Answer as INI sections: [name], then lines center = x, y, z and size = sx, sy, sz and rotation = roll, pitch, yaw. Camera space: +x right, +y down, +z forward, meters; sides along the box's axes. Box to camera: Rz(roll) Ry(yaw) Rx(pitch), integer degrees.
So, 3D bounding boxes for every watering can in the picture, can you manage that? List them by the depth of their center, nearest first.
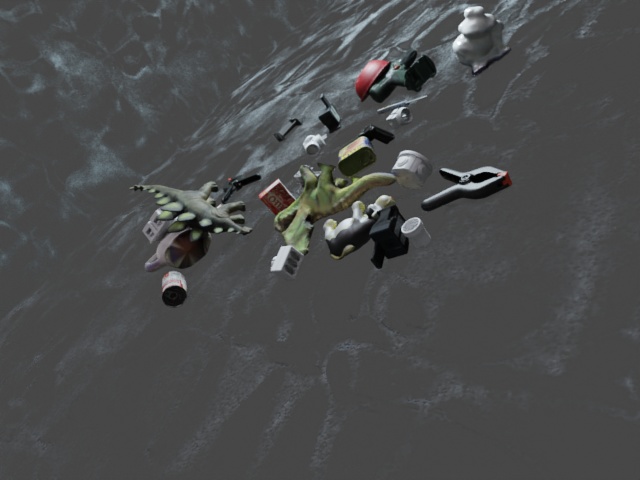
[watering can]
center = -0.411, -0.011, 1.657
size = 0.352, 0.102, 0.225
rotation = -41, 23, -21

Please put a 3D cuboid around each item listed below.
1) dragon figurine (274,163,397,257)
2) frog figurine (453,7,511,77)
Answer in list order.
[dragon figurine]
center = 0.004, -0.063, 1.243
size = 0.411, 0.121, 0.245
rotation = 10, 72, 59
[frog figurine]
center = 0.407, -0.532, 1.342
size = 0.136, 0.157, 0.125
rotation = -21, 31, 34
